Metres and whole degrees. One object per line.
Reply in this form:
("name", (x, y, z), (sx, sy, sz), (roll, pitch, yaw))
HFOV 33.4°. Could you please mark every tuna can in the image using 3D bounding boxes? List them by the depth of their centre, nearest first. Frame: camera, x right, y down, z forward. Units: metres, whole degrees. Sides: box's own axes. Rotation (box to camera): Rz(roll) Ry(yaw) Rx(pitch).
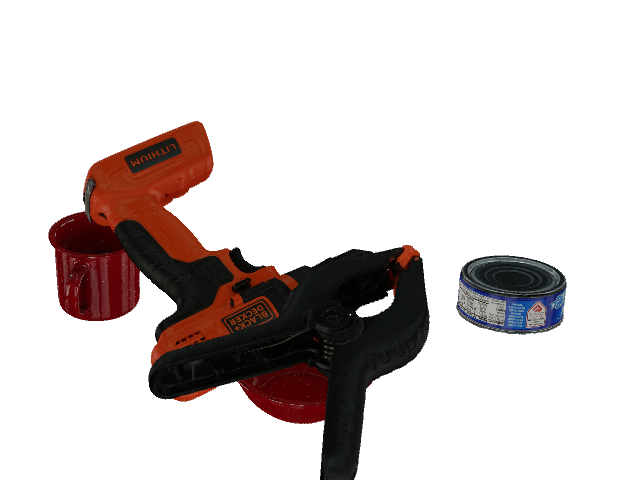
("tuna can", (0.153, 0.042, 0.856), (0.086, 0.034, 0.086), (2, 21, -1))

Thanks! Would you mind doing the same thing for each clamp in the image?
("clamp", (0.010, 0.060, 0.558), (0.171, 0.039, 0.120), (-33, 56, -33))

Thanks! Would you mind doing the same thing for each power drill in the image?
("power drill", (-0.068, 0.004, 0.761), (0.184, 0.188, 0.057), (-26, -25, -27))

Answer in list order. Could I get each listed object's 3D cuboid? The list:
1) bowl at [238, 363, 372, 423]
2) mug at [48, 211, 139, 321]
("bowl", (-0.020, 0.146, 1.141), (0.162, 0.055, 0.162), (3, 29, -2))
("mug", (-0.224, 0.033, 1.056), (0.093, 0.081, 0.117), (7, 30, 5))
